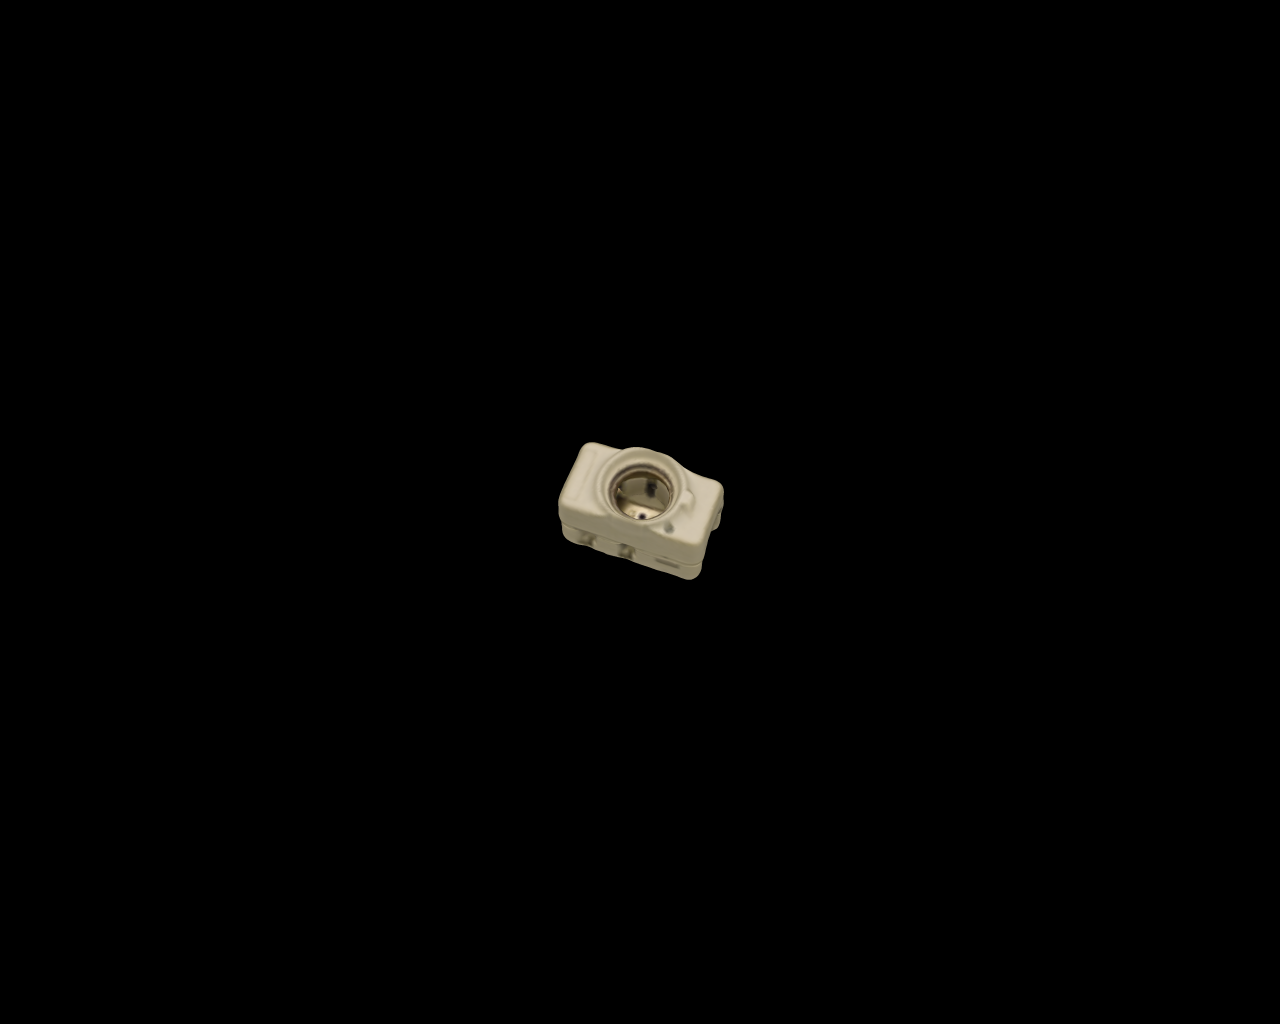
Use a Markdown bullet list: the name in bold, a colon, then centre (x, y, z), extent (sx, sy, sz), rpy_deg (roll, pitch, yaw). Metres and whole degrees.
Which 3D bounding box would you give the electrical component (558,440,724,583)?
- **electrical component**: centre (0.001, -0.003, 0.650), extent (0.089, 0.050, 0.055), rpy_deg (18, -28, 10)
